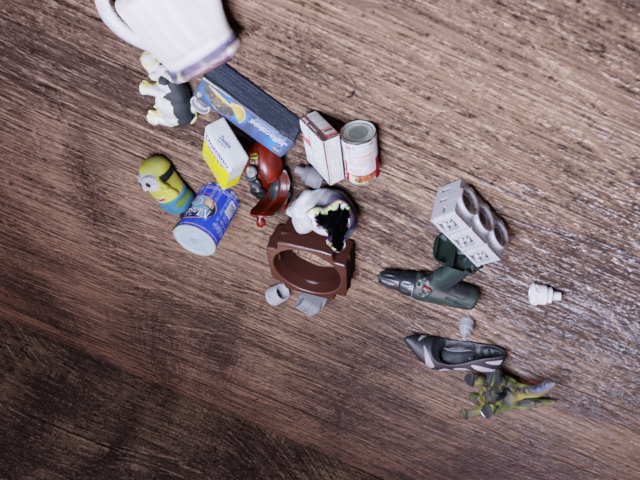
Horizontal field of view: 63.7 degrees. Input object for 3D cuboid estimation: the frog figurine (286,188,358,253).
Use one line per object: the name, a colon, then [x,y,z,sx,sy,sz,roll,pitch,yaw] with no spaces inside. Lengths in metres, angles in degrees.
frog figurine: [0.003,-0.056,1.112,0.136,0.123,0.161,31,180,-26]

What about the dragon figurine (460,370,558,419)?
dragon figurine: [0.547,0.432,1.432,0.242,0.124,0.405,11,157,-29]

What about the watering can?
watering can: [-0.204,-0.367,0.791,0.346,0.106,0.220,-9,134,37]
